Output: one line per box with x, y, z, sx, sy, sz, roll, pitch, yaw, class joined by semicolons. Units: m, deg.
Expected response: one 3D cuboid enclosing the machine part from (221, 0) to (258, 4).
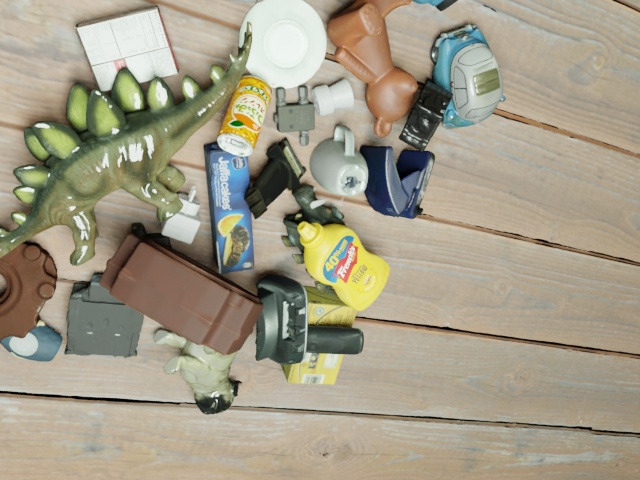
-0.163;-0.353;0.691;0.243;0.079;0.079;0;113;-16;machine part

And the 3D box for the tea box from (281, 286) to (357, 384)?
-0.005;0.175;0.981;0.098;0.068;0.169;9;109;-21;tea box

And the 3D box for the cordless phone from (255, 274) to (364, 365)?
-0.016;0.134;0.887;0.184;0.089;0.146;2;106;-3;cordless phone

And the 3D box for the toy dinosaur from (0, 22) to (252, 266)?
-0.265;-0.117;0.730;0.471;0.105;0.198;-35;128;-8;toy dinosaur

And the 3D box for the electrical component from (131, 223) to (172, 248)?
-0.273;0.025;0.844;0.078;0.045;0.102;1;113;-16;electrical component

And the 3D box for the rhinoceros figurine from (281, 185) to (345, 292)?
-0.002;-0.003;0.900;0.112;0.073;0.190;-29;119;-2;rhinoceros figurine

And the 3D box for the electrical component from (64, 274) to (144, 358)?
-0.342;0.120;0.859;0.115;0.058;0.134;5;112;-21;electrical component

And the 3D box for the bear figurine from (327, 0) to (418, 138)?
0.096;-0.258;0.788;0.120;0.132;0.195;-46;115;-26;bear figurine

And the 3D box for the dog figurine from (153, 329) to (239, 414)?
-0.172;0.207;0.939;0.172;0.121;0.190;-28;132;2;dog figurine

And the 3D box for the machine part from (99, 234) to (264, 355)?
-0.184;0.074;0.752;0.201;0.201;0.087;30;83;4;machine part

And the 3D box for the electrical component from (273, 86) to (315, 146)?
-0.041;-0.190;0.833;0.063;0.021;0.093;-9;119;-13;electrical component

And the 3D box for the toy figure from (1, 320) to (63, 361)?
-0.479;0.138;0.826;0.154;0.058;0.064;31;63;-25;toy figure

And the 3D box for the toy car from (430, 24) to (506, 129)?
0.242;-0.251;0.850;0.109;0.103;0.161;-20;119;-9;toy car

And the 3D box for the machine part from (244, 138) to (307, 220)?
-0.069;-0.093;0.822;0.139;0.039;0.084;-59;134;-39;machine part

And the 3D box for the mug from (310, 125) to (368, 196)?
0.039;-0.119;0.842;0.081;0.107;0.109;5;114;-21;mug

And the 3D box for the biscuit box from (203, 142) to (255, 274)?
-0.141;-0.050;0.842;0.059;0.063;0.202;-8;116;-16;biscuit box

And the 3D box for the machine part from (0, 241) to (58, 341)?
-0.472;0.066;0.764;0.179;0.056;0.179;-1;93;-24;machine part

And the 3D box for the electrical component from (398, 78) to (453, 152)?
0.167;-0.200;0.829;0.048;0.119;0.074;28;135;2;electrical component

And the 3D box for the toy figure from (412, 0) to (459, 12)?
0.123;-0.394;0.761;0.180;0.082;0.089;31;99;-29;toy figure

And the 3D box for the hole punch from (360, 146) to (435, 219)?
0.112;-0.097;0.865;0.092;0.142;0.115;11;96;-23;hole punch
